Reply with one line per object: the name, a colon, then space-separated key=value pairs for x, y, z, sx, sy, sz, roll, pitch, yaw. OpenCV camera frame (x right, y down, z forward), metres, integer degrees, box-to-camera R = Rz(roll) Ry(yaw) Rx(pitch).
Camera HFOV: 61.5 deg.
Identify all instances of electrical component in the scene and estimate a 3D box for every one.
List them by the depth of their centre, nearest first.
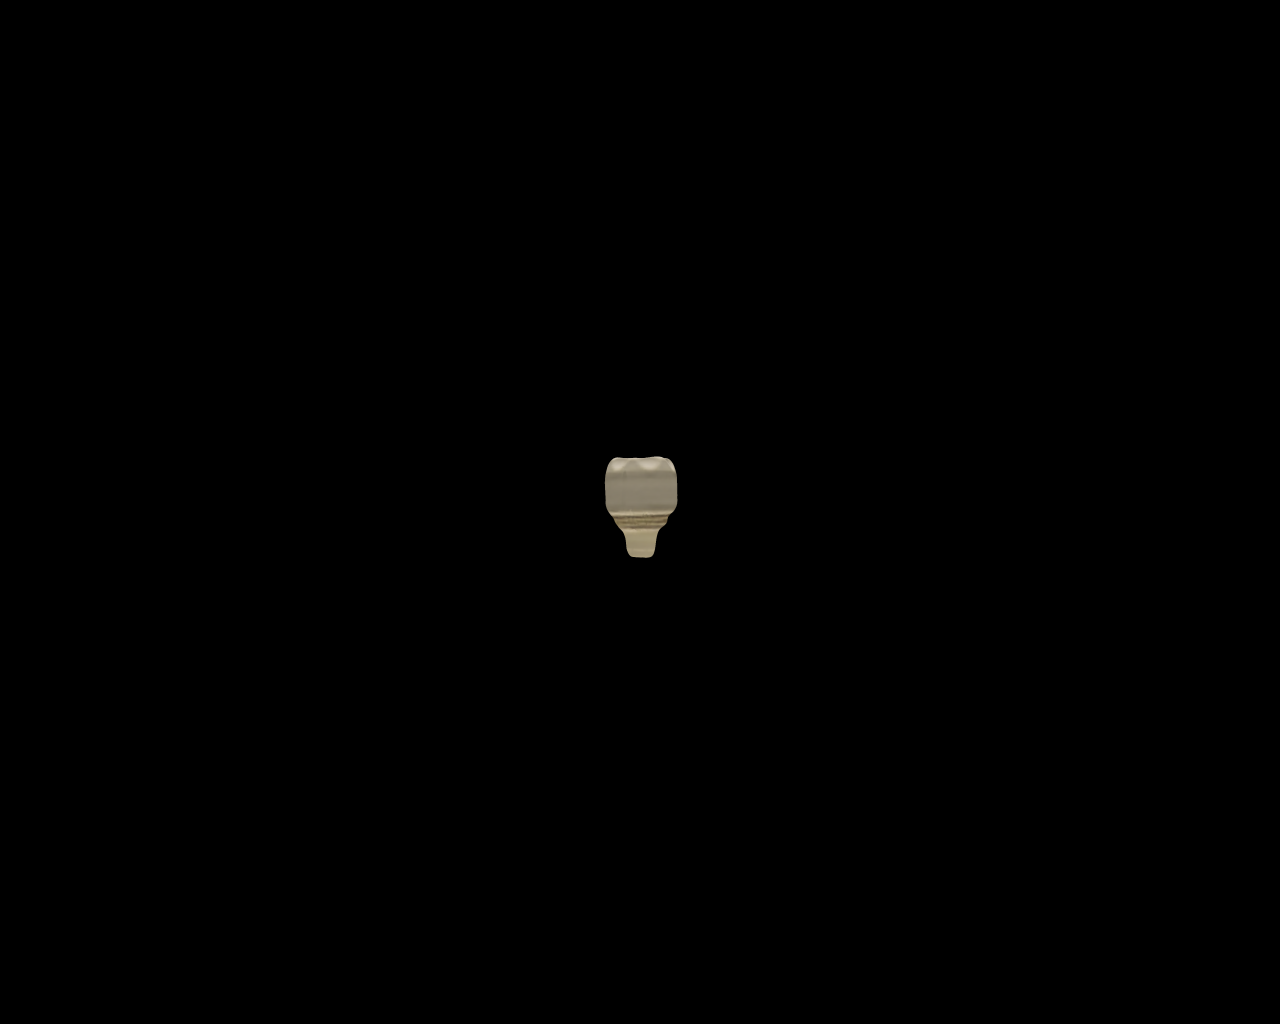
electrical component: x=0.001 y=-0.003 z=0.650 sx=0.043 sy=0.062 sz=0.043 roll=0 pitch=0 yaw=0
